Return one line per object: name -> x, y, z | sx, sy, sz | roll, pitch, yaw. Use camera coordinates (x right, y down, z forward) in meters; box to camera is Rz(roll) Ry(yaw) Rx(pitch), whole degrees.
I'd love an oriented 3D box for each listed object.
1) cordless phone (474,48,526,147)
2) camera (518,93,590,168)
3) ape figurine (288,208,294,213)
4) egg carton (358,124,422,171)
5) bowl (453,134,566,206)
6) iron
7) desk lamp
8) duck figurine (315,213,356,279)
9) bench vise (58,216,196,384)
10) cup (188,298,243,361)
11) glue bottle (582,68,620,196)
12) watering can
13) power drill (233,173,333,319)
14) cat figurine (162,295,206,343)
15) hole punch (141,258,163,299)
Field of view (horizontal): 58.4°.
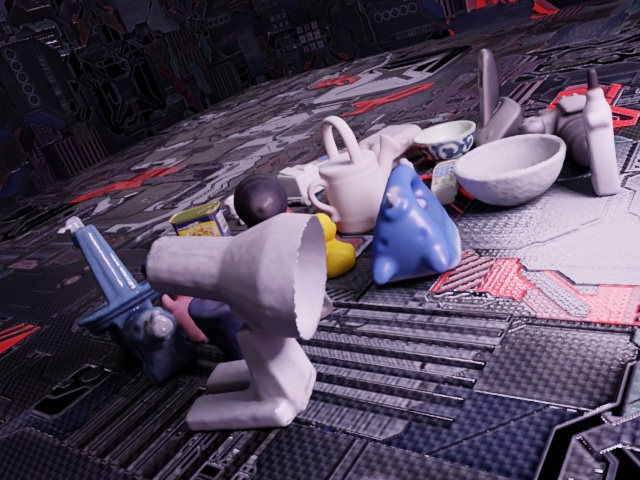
cordless phone -> 0.325, -0.258, 1.073 | 0.094, 0.185, 0.147 | -17, 23, 6
camera -> 0.400, -0.170, 0.920 | 0.143, 0.101, 0.137 | -13, 23, 16
ape figurine -> -0.065, -0.029, 0.991 | 0.077, 0.092, 0.076 | -14, 23, 14
egg carton -> 0.151, -0.196, 1.228 | 0.150, 0.069, 0.107 | -32, 25, -27
bowl -> 0.293, -0.098, 0.878 | 0.167, 0.075, 0.167 | -17, 22, 7
iron -> 0.125, -0.045, 0.806 | 0.118, 0.142, 0.258 | -12, 23, 18
desk lamp -> -0.073, 0.082, 0.583 | 0.202, 0.214, 0.118 | -11, 24, 20
duck figurine -> 0.008, 0.003, 0.866 | 0.077, 0.086, 0.104 | -23, 22, -6
bench vise -> -0.249, 0.067, 0.755 | 0.206, 0.220, 0.122 | -3, 28, 36
cup -> -0.095, 0.099, 0.720 | 0.118, 0.095, 0.091 | -28, 24, -20
glue bottle -> 0.387, -0.153, 0.795 | 0.037, 0.173, 0.078 | -9, 25, 24
watering can -> 0.054, -0.120, 0.967 | 0.100, 0.194, 0.173 | 5, 33, 45
power drill -> -0.054, 0.006, 0.749 | 0.075, 0.209, 0.229 | -22, 22, -6
cat figurine -> -0.204, 0.076, 0.833 | 0.067, 0.118, 0.127 | -17, 23, 7
hole punch -> -0.257, 0.041, 0.991 | 0.109, 0.091, 0.100 | -30, 24, -22
